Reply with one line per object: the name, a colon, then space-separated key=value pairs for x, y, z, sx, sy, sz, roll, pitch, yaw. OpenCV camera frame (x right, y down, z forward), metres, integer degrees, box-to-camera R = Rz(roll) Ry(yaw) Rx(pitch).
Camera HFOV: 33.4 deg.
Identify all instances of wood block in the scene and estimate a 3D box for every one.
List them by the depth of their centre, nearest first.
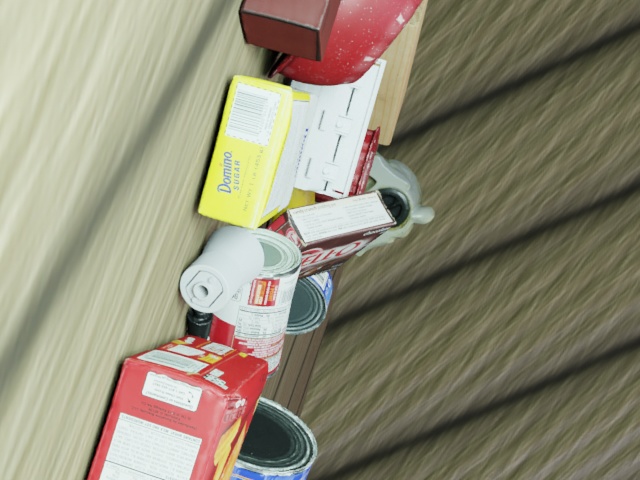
wood block: x=0.056 y=-0.202 z=1.132 sx=0.206 sy=0.090 sz=0.090 roll=99 pitch=8 yaw=-60

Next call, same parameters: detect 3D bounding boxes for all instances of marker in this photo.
marker: x=-0.094 y=0.093 z=0.802 sx=0.020 sy=0.020 sz=0.121 roll=-69 pitch=174 yaw=-47

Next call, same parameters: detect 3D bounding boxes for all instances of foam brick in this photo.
foam brick: x=-0.013 y=-0.161 z=0.669 sx=0.053 sy=0.051 sz=0.078 roll=82 pitch=25 yaw=-77

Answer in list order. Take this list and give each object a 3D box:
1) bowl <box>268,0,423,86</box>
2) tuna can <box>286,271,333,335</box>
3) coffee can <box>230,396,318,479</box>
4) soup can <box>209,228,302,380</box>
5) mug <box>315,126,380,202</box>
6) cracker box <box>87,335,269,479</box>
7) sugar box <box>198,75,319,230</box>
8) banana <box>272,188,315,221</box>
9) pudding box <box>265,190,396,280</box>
bowl: x=0.031 y=-0.167 z=0.780 sx=0.162 sy=0.055 sz=0.162 roll=-51 pitch=-171 yaw=11
tuna can: x=-0.032 y=0.045 z=0.971 sx=0.033 sy=0.086 sz=0.086 roll=-71 pitch=175 yaw=-47
coffee can: x=-0.073 y=0.202 z=0.819 sx=0.102 sy=0.103 sz=0.140 roll=-61 pitch=174 yaw=-70
soup can: x=-0.055 y=0.050 z=0.818 sx=0.068 sy=0.068 sz=0.102 roll=-66 pitch=171 yaw=-60
mug: x=0.008 y=-0.076 z=1.050 sx=0.117 sy=0.081 sz=0.093 roll=15 pitch=91 yaw=-85
cracker box: x=-0.101 y=0.175 z=0.668 sx=0.164 sy=0.072 sz=0.214 roll=7 pitch=100 yaw=-85
sugar box: x=-0.039 y=-0.064 z=0.747 sx=0.176 sy=0.048 sz=0.093 roll=-69 pitch=175 yaw=-83
banana: x=-0.035 y=-0.013 z=0.991 sx=0.070 sy=0.037 sz=0.198 roll=52 pitch=-39 yaw=36
pudding box: x=-0.006 y=0.001 z=0.890 sx=0.113 sy=0.039 sz=0.090 roll=-16 pitch=165 yaw=-44
